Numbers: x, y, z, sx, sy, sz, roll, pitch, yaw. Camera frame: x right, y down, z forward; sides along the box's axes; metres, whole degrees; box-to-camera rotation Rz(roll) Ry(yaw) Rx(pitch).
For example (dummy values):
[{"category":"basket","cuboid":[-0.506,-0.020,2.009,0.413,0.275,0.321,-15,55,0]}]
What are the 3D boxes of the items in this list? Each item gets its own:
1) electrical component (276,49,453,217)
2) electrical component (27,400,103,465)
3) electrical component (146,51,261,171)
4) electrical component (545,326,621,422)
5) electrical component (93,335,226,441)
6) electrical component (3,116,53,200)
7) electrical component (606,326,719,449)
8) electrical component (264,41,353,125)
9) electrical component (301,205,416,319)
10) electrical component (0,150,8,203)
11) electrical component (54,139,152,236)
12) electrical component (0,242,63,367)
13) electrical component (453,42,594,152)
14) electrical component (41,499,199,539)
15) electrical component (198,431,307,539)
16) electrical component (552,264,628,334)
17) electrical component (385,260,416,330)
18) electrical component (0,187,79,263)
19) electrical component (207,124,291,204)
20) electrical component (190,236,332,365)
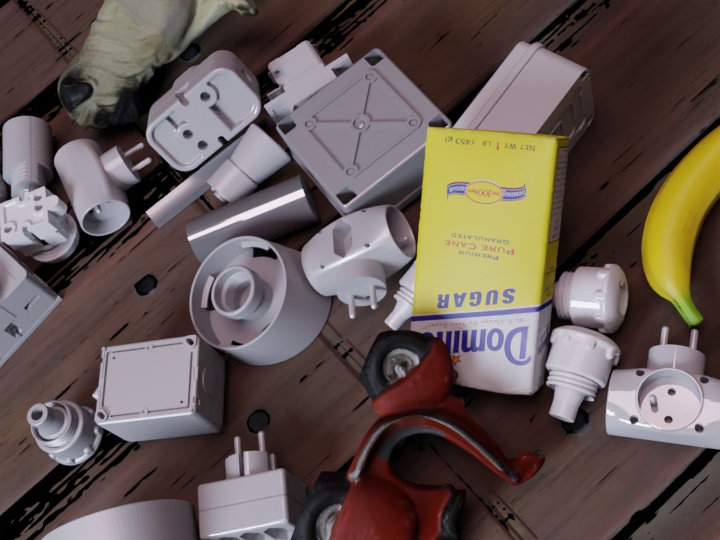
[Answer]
[{"category":"electrical component","cuboid":[0.008,-0.102,0.855,0.109,0.056,0.108,-38,59,-2]},{"category":"electrical component","cuboid":[-0.231,0.120,0.825,0.048,0.062,0.048,-8,63,15]},{"category":"electrical component","cuboid":[-0.132,-0.136,0.907,0.095,0.053,0.059,-37,27,14]},{"category":"electrical component","cuboid":[0.146,0.072,0.730,0.048,0.048,0.062,16,77,25]},{"category":"electrical component","cuboid":[-0.154,0.092,0.813,0.096,0.061,0.061,-8,63,15]},{"category":"electrical component","cuboid":[-0.297,-0.092,0.963,0.043,0.043,0.081,-16,61,11]},{"category":"electrical component","cuboid":[0.206,0.074,0.707,0.077,0.044,0.079,5,67,21]},{"category":"electrical component","cuboid":[-0.043,-0.155,0.907,0.081,0.042,0.063,-31,58,2]},{"category":"electrical component","cuboid":[0.000,0.000,0.801,0.077,0.043,0.079,-25,49,24]},{"category":"electrical component","cuboid":[-0.344,-0.082,0.973,0.045,0.045,0.055,-23,60,7]},{"category":"electrical component","cuboid":[-0.217,-0.081,0.930,0.079,0.043,0.077,-32,59,2]},{"category":"electrical component","cuboid":[-0.359,0.055,0.902,0.105,0.060,0.186,36,81,30]},{"category":"electrical component","cuboid":[0.119,-0.104,0.806,0.057,0.078,0.113,33,79,26]},{"category":"electrical component","cuboid":[-0.160,0.205,0.736,0.108,0.108,0.060,-22,66,8]},{"category":"electrical component","cuboid":[-0.076,0.153,0.764,0.066,0.047,0.076,-14,61,12]},{"category":"electrical component","cuboid":[0.154,0.019,0.754,0.062,0.048,0.048,4,66,28]},{"category":"electrical component","cuboid":[0.042,0.019,0.797,0.035,0.035,0.061,38,84,30]},{"category":"electrical component","cuboid":[-0.273,-0.036,0.919,0.066,0.055,0.048,-20,60,9]},{"category":"electrical component","cuboid":[-0.095,-0.083,0.891,0.065,0.044,0.044,-47,60,-2]},{"category":"electrical component","cuboid":[-0.080,0.023,0.834,0.099,0.064,0.099,-10,69,27]}]
